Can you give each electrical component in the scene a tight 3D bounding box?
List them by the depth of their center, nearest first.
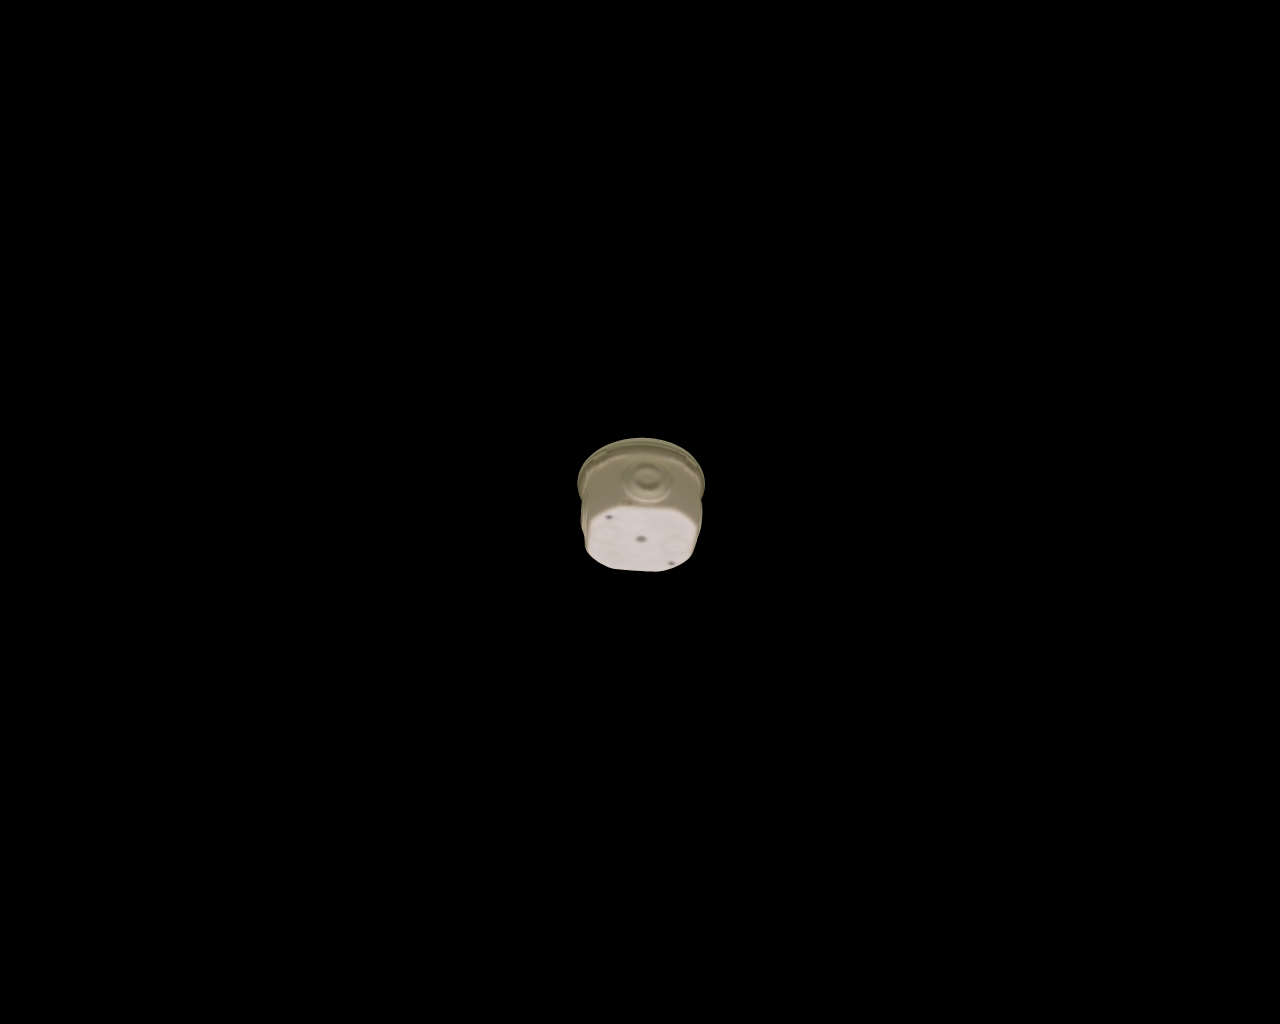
[{"bbox_3d":[0.001,-0.003,0.650,0.080,0.051,0.080,0,-39,0],"label":"electrical component"}]
